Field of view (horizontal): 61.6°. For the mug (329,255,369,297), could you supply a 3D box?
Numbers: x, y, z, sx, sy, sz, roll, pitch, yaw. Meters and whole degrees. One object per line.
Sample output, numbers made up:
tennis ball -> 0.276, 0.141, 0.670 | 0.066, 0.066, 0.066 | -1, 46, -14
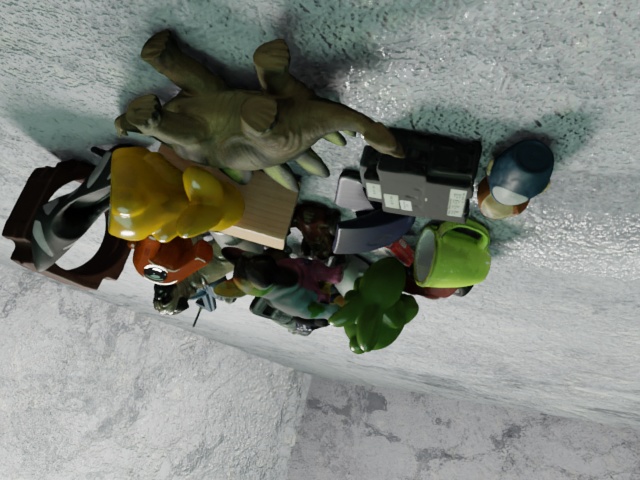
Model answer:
mug -> 0.073, 0.075, 1.044 | 0.110, 0.081, 0.107 | 1, 145, 46

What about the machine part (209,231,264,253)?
machine part -> -0.152, -0.015, 0.963 | 0.079, 0.079, 0.243 | 12, 161, 10

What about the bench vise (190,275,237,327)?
bench vise -> -0.290, 0.117, 1.344 | 0.224, 0.129, 0.240 | 20, 144, 11

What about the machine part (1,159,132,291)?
machine part -> -0.435, -0.025, 0.960 | 0.087, 0.201, 0.201 | 5, 159, 33

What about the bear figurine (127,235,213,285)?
bear figurine -> -0.241, -0.023, 0.908 | 0.120, 0.196, 0.132 | 31, 131, -21

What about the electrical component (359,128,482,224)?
electrical component -> 0.114, -0.074, 0.628 | 0.134, 0.058, 0.114 | 11, 159, 12

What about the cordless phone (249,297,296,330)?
cordless phone -> -0.074, 0.105, 1.117 | 0.089, 0.146, 0.184 | 35, -179, 26

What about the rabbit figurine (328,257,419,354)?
rabbit figurine -> 0.082, 0.099, 0.870 | 0.121, 0.159, 0.170 | 33, 144, 22

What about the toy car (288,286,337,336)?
toy car -> -0.018, 0.154, 1.287 | 0.103, 0.162, 0.109 | 56, -179, 20

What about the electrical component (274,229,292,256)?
electrical component -> -0.084, -0.025, 0.898 | 0.045, 0.078, 0.102 | -15, 147, 21

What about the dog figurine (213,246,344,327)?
dog figurine -> -0.076, 0.080, 0.951 | 0.219, 0.108, 0.191 | 14, 163, -11

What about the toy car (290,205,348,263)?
toy car -> -0.002, -0.003, 0.926 | 0.089, 0.053, 0.202 | 8, 159, 11

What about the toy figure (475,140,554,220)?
toy figure -> 0.210, -0.059, 0.603 | 0.064, 0.058, 0.154 | 52, 169, 15

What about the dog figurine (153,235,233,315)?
dog figurine -> -0.241, 0.075, 1.112 | 0.173, 0.190, 0.121 | 6, 159, 20

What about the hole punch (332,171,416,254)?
hole punch -> 0.073, -0.028, 0.747 | 0.116, 0.092, 0.142 | 11, 157, 2

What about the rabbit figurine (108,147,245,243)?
rabbit figurine -> -0.173, -0.054, 0.674 | 0.173, 0.121, 0.162 | 7, 177, -27

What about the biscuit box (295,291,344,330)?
biscuit box -> 0.043, 0.138, 1.132 | 0.202, 0.062, 0.059 | -10, 179, -34

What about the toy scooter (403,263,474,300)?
toy scooter -> 0.173, 0.056, 0.926 | 0.135, 0.075, 0.184 | 20, 165, -10

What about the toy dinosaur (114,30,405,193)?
toy dinosaur -> -0.113, -0.125, 0.592 | 0.472, 0.105, 0.198 | 16, 168, 32

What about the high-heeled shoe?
high-heeled shoe -> -0.352, -0.039, 0.830 | 0.145, 0.248, 0.086 | 28, -175, 31
